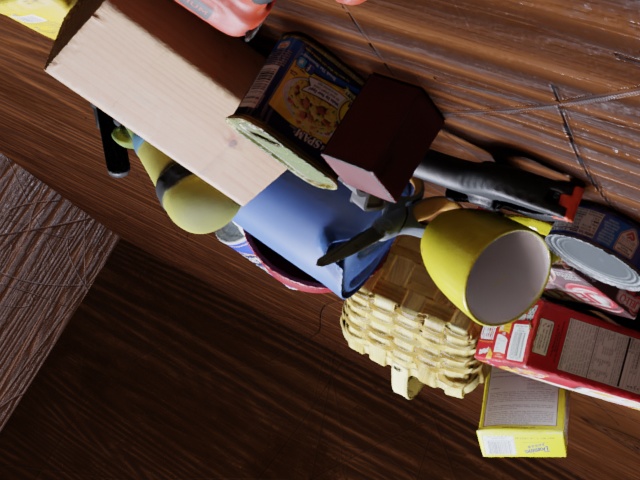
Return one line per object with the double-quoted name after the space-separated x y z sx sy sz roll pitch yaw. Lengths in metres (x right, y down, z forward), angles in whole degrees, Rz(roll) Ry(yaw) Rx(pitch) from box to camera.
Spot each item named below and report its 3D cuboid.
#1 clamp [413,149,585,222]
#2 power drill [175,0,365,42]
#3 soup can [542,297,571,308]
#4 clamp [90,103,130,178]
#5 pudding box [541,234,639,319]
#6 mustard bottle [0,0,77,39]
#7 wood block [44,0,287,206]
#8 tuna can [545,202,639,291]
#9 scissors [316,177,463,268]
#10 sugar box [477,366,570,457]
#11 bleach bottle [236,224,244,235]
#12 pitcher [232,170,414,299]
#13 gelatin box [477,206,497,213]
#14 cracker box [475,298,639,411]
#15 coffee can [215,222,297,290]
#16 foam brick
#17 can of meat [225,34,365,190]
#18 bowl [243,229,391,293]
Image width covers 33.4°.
0.137 -0.042 0.858 0.172 0.039 0.120 21 -175 36 "clamp"
-0.064 -0.190 0.635 0.184 0.057 0.188 33 170 -17 "power drill"
0.266 0.108 1.159 0.102 0.068 0.068 31 171 -6 "soup can"
-0.239 -0.155 1.195 0.036 0.164 0.210 -6 -173 -14 "clamp"
0.224 0.029 0.961 0.090 0.039 0.114 34 170 -27 "pudding box"
-0.215 -0.202 0.978 0.096 0.058 0.191 5 169 36 "mustard bottle"
-0.113 -0.132 0.896 0.205 0.091 0.090 35 -146 -26 "wood block"
0.224 0.005 0.845 0.086 0.033 0.086 30 171 5 "tuna can"
0.049 -0.024 0.935 0.201 0.016 0.096 -9 -127 -41 "scissors"
0.234 0.167 1.201 0.093 0.176 0.048 -3 122 19 "sugar box"
-0.095 -0.060 1.300 0.251 0.068 0.102 -168 62 -77 "bleach bottle"
-0.033 -0.058 1.075 0.243 0.145 0.149 32 160 16 "pitcher"
0.145 0.014 1.016 0.030 0.073 0.089 29 171 11 "gelatin box"
0.278 0.118 1.036 0.213 0.072 0.164 17 174 -6 "cracker box"
-0.059 -0.009 1.441 0.140 0.103 0.103 37 169 -39 "coffee can"
0.048 -0.079 0.819 0.051 0.078 0.053 25 167 36 "foam brick"
-0.010 -0.103 0.850 0.102 0.084 0.058 35 171 -26 "can of meat"
-0.008 0.001 1.143 0.162 0.162 0.055 29 141 10 "bowl"
